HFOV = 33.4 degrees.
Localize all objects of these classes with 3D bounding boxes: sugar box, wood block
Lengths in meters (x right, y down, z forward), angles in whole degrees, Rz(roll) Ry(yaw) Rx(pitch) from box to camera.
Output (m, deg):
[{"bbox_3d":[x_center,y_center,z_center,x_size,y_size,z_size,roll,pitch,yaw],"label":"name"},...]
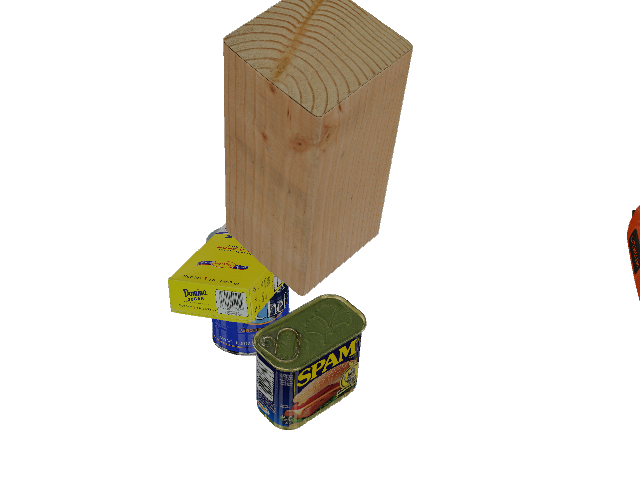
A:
[{"bbox_3d":[-0.082,0.024,1.141,0.093,0.048,0.176,7,29,18],"label":"sugar box"},{"bbox_3d":[-0.008,-0.066,0.757,0.090,0.090,0.206,-38,-24,-26],"label":"wood block"}]

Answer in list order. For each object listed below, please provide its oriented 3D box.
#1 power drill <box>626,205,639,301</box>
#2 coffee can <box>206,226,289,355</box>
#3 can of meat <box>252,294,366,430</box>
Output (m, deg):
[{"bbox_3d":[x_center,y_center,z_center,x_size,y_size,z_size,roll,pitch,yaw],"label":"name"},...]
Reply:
[{"bbox_3d":[0.257,-0.043,0.740,0.057,0.188,0.184,5,38,8],"label":"power drill"},{"bbox_3d":[-0.091,0.061,1.362,0.103,0.140,0.103,-1,25,0],"label":"coffee can"},{"bbox_3d":[-0.010,0.110,0.951,0.101,0.084,0.057,-28,49,-31],"label":"can of meat"}]
